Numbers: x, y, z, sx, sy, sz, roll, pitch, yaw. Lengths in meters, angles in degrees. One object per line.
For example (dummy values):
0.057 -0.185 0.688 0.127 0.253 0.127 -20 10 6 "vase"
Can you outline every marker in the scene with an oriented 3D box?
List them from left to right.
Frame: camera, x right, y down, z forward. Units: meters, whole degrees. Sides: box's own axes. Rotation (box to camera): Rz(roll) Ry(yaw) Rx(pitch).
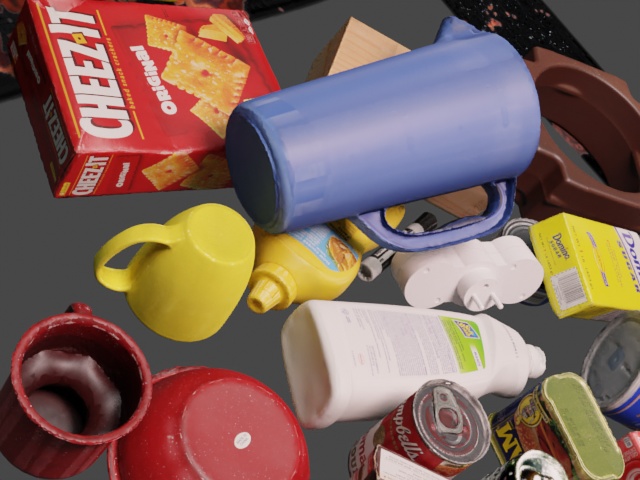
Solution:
0.074 0.004 0.993 0.020 0.020 0.120 47 45 6 "marker"

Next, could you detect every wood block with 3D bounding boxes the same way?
0.088 -0.113 1.031 0.206 0.090 0.090 28 60 -13 "wood block"

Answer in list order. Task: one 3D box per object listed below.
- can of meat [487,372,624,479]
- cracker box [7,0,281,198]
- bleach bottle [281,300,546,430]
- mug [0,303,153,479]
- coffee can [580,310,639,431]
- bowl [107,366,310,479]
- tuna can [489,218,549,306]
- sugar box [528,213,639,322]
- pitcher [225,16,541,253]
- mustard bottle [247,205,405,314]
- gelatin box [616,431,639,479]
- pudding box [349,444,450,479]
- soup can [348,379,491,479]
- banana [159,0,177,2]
0.198 0.173 0.900 0.057 0.084 0.102 -5 61 -35 "can of meat"
-0.138 -0.124 0.914 0.213 0.072 0.164 -4 59 -35 "cracker box"
0.093 0.107 0.898 0.250 0.068 0.102 6 54 -32 "bleach bottle"
-0.170 0.098 0.716 0.093 0.082 0.117 12 52 -26 "mug"
0.330 0.142 0.998 0.140 0.103 0.102 28 46 -13 "coffee can"
-0.067 0.152 0.763 0.162 0.055 0.162 17 50 -22 "bowl"
0.207 0.022 1.056 0.086 0.034 0.086 17 49 -22 "tuna can"
0.273 0.031 1.041 0.175 0.048 0.093 7 64 -49 "sugar box"
0.053 -0.075 0.879 0.242 0.145 0.149 -18 50 -25 "pitcher"
-0.006 0.001 0.914 0.096 0.058 0.191 40 45 2 "mustard bottle"
0.260 0.212 0.907 0.030 0.089 0.073 -2 59 -36 "gelatin box"
0.066 0.210 0.776 0.113 0.090 0.039 27 27 -14 "pudding box"
0.074 0.159 0.816 0.068 0.102 0.068 17 50 -22 "soup can"
-0.166 -0.232 0.949 0.070 0.037 0.197 10 14 27 "banana"
